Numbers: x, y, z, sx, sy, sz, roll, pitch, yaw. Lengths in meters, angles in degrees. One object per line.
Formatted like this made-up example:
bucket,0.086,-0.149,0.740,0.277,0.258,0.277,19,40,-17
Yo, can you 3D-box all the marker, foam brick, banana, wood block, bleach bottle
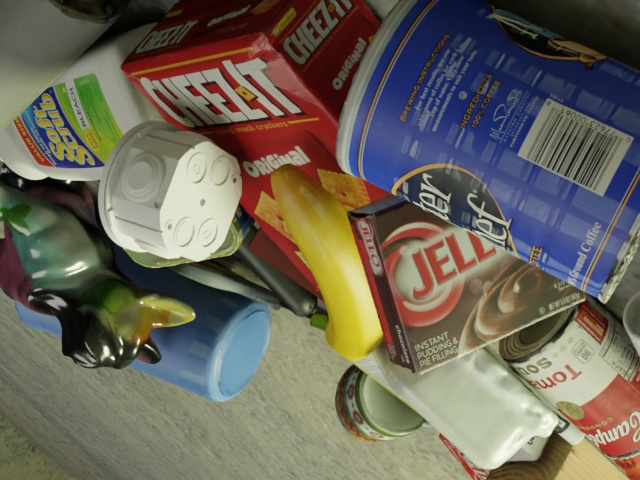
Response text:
marker,0.157,0.118,0.837,0.121,0.020,0.020,38,157,-4
foam brick,-0.005,0.001,0.794,0.078,0.051,0.053,36,156,-1
banana,0.009,0.028,0.653,0.070,0.037,0.198,25,154,20
wood block,0.239,0.259,0.906,0.206,0.090,0.090,43,156,-15
bleach bottle,-0.177,-0.083,0.793,0.251,0.068,0.102,-9,109,50

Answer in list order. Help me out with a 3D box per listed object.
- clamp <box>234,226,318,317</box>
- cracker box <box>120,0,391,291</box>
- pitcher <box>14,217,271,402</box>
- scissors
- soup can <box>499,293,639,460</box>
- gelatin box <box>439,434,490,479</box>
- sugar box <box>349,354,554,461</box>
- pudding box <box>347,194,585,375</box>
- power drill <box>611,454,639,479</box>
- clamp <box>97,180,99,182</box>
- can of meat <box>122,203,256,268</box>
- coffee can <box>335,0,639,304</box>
clamp,-0.097,-0.030,0.880,0.165,0.036,0.210,21,151,46
cracker box,0.000,-0.055,0.651,0.164,0.072,0.213,1,139,53
pitcher,-0.172,0.073,1.079,0.243,0.149,0.145,22,113,23
scissors,-0.059,0.050,0.967,0.202,0.016,0.096,23,-176,28
soup can,0.173,0.083,0.686,0.102,0.068,0.069,42,156,-14
gelatin box,0.161,0.204,0.985,0.073,0.030,0.089,10,146,46
sugar box,0.100,0.117,0.883,0.176,0.048,0.093,36,157,-11
pudding box,0.080,0.009,0.576,0.039,0.113,0.090,12,122,65
power drill,0.293,0.171,0.703,0.184,0.057,0.188,41,157,-13
clamp,-0.154,-0.034,0.895,0.120,0.039,0.172,46,173,-17
can of meat,-0.087,-0.028,0.761,0.102,0.083,0.057,-11,119,28
coffee can,0.093,-0.048,0.497,0.140,0.102,0.103,28,156,16
